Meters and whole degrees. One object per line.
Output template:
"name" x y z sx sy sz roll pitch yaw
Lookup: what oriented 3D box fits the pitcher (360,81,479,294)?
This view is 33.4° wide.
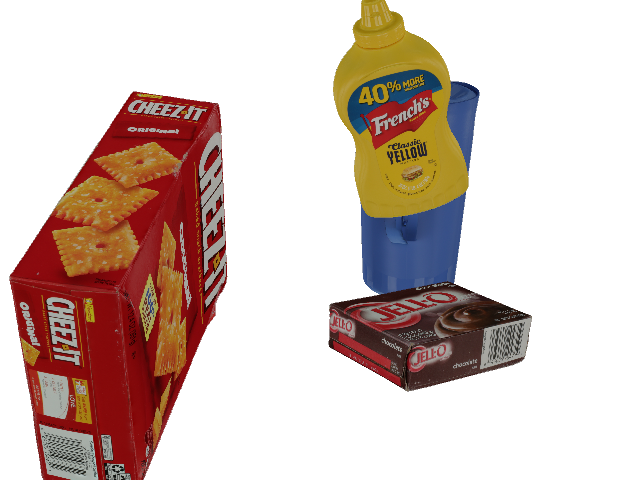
"pitcher" 0.102 -0.056 1.202 0.149 0.243 0.145 -11 24 -27

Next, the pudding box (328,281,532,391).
"pudding box" 0.075 0.064 0.743 0.113 0.039 0.090 -6 19 -34

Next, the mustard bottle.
"mustard bottle" 0.062 -0.113 0.884 0.096 0.191 0.058 -14 35 4

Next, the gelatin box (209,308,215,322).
"gelatin box" -0.145 0.064 0.942 0.089 0.030 0.073 4 20 12

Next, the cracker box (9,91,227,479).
"cracker box" -0.117 0.027 0.687 0.072 0.164 0.213 8 36 8
